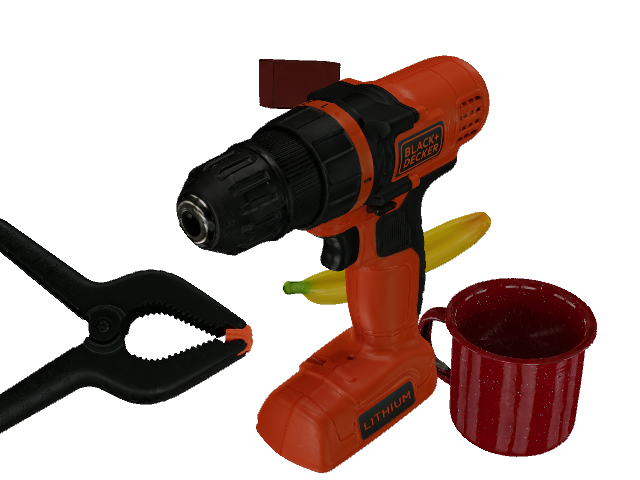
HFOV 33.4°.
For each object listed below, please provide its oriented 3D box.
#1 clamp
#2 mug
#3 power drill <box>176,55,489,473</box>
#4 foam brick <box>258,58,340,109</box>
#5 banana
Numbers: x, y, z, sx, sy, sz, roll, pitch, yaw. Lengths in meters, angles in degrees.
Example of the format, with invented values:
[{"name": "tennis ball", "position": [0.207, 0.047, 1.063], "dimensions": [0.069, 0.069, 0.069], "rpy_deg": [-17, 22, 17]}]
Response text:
[{"name": "clamp", "position": [-0.153, 0.055, 0.740], "dimensions": [0.210, 0.164, 0.036], "rpy_deg": [-4, -20, -4]}, {"name": "mug", "position": [0.114, 0.079, 0.685], "dimensions": [0.117, 0.081, 0.093], "rpy_deg": [16, 35, 27]}, {"name": "power drill", "position": [0.009, 0.017, 0.509], "dimensions": [0.057, 0.188, 0.184], "rpy_deg": [29, 41, 34]}, {"name": "foam brick", "position": [-0.023, -0.168, 1.149], "dimensions": [0.078, 0.051, 0.053], "rpy_deg": [-1, 12, -19]}, {"name": "banana", "position": [0.066, 0.023, 0.986], "dimensions": [0.198, 0.037, 0.069], "rpy_deg": [-22, -8, 9]}]
